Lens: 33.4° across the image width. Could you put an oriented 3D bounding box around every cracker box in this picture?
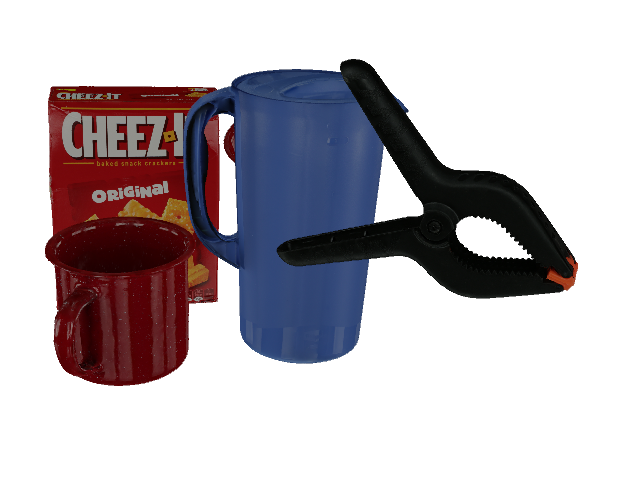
[{"bbox_3d":[-0.182,-0.041,1.058,0.164,0.214,0.072,-1,21,-11],"label":"cracker box"}]

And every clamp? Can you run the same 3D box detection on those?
[{"bbox_3d":[0.080,-0.026,0.736,0.210,0.165,0.036,18,30,11],"label":"clamp"}]

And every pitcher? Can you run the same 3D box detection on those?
[{"bbox_3d":[-0.024,-0.022,0.921,0.149,0.243,0.144,15,23,30],"label":"pitcher"}]

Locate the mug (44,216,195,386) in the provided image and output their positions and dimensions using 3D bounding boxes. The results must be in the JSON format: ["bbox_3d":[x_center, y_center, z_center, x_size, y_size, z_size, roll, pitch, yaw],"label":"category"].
[{"bbox_3d":[-0.129,0.044,0.669,0.093,0.081,0.117,9,24,16],"label":"mug"}]

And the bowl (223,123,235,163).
[{"bbox_3d":[-0.029,-0.097,1.228,0.162,0.055,0.162,-2,37,1],"label":"bowl"}]
